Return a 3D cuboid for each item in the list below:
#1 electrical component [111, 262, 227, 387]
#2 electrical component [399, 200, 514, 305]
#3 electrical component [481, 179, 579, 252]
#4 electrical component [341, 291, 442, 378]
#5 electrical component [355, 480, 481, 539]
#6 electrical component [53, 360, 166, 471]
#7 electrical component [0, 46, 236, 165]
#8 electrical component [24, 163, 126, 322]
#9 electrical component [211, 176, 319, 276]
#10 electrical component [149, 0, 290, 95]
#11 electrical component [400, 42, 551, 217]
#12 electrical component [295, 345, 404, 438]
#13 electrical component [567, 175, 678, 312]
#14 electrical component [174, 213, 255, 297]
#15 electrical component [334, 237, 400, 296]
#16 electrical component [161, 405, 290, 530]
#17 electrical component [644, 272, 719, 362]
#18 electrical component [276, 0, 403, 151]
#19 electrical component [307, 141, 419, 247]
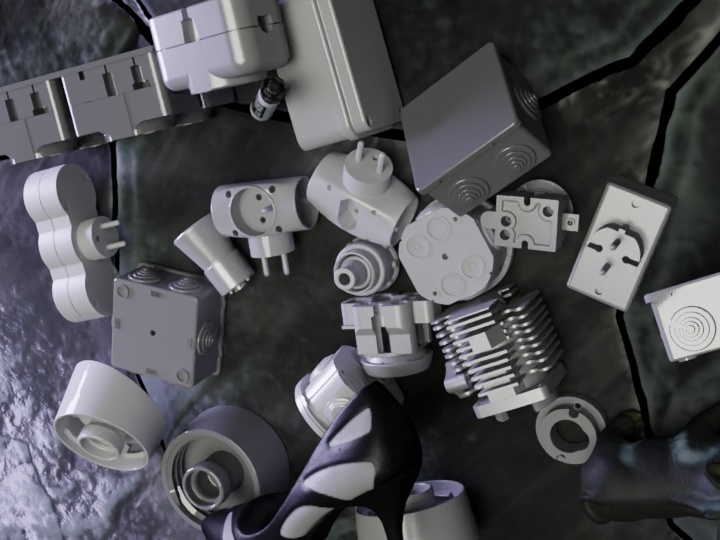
[{"bbox_3d":[-0.168,0.048,0.935,0.100,0.048,0.099,13,109,19],"label":"electrical component"},{"bbox_3d":[0.072,-0.016,0.812,0.080,0.051,0.080,6,106,22],"label":"electrical component"},{"bbox_3d":[0.127,-0.039,0.779,0.066,0.055,0.048,7,106,22],"label":"electrical component"},{"bbox_3d":[0.027,0.051,0.847,0.078,0.058,0.057,-3,100,25],"label":"electrical component"},{"bbox_3d":[0.045,0.206,0.860,0.099,0.099,0.064,-11,93,26],"label":"electrical component"},{"bbox_3d":[-0.223,0.133,0.964,0.099,0.064,0.099,12,141,10],"label":"electrical component"},{"bbox_3d":[-0.208,-0.134,0.873,0.186,0.105,0.060,-9,100,25],"label":"electrical component"},{"bbox_3d":[-0.237,-0.026,0.944,0.074,0.052,0.138,-11,99,25],"label":"electrical component"},{"bbox_3d":[-0.074,-0.034,0.875,0.077,0.044,0.079,-4,102,24],"label":"electrical component"},{"bbox_3d":[-0.100,-0.160,0.769,0.095,0.054,0.059,-4,103,40],"label":"electrical component"},{"bbox_3d":[0.082,-0.098,0.765,0.100,0.099,0.048,-35,133,27],"label":"electrical component"},{"bbox_3d":[-0.008,0.104,0.863,0.080,0.080,0.051,45,112,7],"label":"electrical component"},{"bbox_3d":[0.180,-0.015,0.752,0.047,0.076,0.083,24,112,16],"label":"electrical component"},{"bbox_3d":[-0.119,-0.011,0.904,0.044,0.044,0.065,-36,93,27],"label":"electrical component"},{"bbox_3d":[0.000,0.000,0.841,0.048,0.062,0.048,6,106,22],"label":"electrical component"},{"bbox_3d":[-0.123,0.180,0.944,0.108,0.060,0.108,6,106,22],"label":"electrical component"},{"bbox_3d":[0.249,0.025,0.721,0.100,0.100,0.048,-20,82,27],"label":"electrical component"},{"bbox_3d":[-0.018,-0.152,0.801,0.057,0.078,0.113,-12,98,29],"label":"electrical component"},{"bbox_3d":[0.004,-0.066,0.823,0.077,0.043,0.079,30,144,14],"label":"electrical component"}]
